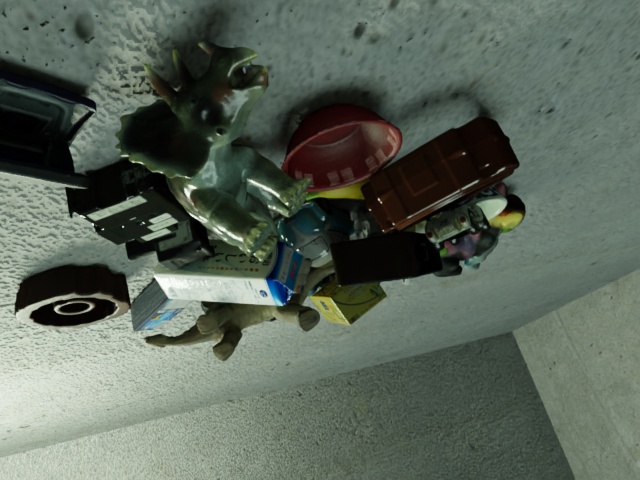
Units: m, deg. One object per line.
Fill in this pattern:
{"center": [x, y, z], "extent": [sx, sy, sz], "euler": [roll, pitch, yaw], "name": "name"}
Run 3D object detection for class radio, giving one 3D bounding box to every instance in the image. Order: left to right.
{"center": [0.120, 0.030, 0.896], "extent": [0.131, 0.073, 0.229], "euler": [-10, 176, 24], "name": "radio"}

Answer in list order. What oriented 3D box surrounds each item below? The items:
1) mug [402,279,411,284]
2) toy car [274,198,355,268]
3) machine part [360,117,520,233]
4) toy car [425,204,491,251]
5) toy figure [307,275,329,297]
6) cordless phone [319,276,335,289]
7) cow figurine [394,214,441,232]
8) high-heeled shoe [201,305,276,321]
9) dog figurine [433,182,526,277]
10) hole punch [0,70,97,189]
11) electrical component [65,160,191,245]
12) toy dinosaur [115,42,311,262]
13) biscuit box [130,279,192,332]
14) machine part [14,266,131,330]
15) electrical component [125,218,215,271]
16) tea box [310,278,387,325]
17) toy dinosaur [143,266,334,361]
{"center": [0.165, 0.035, 1.138], "extent": [0.081, 0.110, 0.107], "euler": [-12, 146, 0], "name": "mug"}
{"center": [-0.002, -0.003, 0.914], "extent": [0.109, 0.103, 0.161], "euler": [-27, 155, 26], "name": "toy car"}
{"center": [0.177, -0.090, 0.781], "extent": [0.201, 0.087, 0.201], "euler": [-30, 175, 28], "name": "machine part"}
{"center": [0.224, -0.024, 0.870], "extent": [0.073, 0.056, 0.201], "euler": [-28, 171, 25], "name": "toy car"}
{"center": [-0.068, 0.096, 1.116], "extent": [0.180, 0.089, 0.082], "euler": [-14, 161, -12], "name": "toy figure"}
{"center": [0.062, 0.072, 1.206], "extent": [0.147, 0.089, 0.184], "euler": [-15, 147, -2], "name": "cordless phone"}
{"center": [0.193, -0.024, 1.054], "extent": [0.167, 0.068, 0.098], "euler": [2, 157, -33], "name": "cow figurine"}
{"center": [-0.149, 0.115, 1.177], "extent": [0.249, 0.086, 0.145], "euler": [-23, 134, -37], "name": "high-heeled shoe"}
{"center": [0.318, -0.022, 1.105], "extent": [0.191, 0.108, 0.219], "euler": [-10, 154, -25], "name": "dog figurine"}
{"center": [-0.287, -0.099, 0.510], "extent": [0.116, 0.092, 0.142], "euler": [3, 179, 40], "name": "hole punch"}
{"center": [-0.237, -0.046, 0.691], "extent": [0.115, 0.058, 0.134], "euler": [-17, 159, 5], "name": "electrical component"}
{"center": [-0.119, -0.069, 0.633], "extent": [0.131, 0.192, 0.405], "euler": [-52, 180, -14], "name": "toy dinosaur"}
{"center": [-0.297, 0.111, 1.022], "extent": [0.059, 0.063, 0.202], "euler": [2, 152, -42], "name": "biscuit box"}
{"center": [-0.417, 0.099, 0.912], "extent": [0.179, 0.056, 0.179], "euler": [-14, 158, -6], "name": "machine part"}
{"center": [-0.224, 0.006, 0.804], "extent": [0.119, 0.075, 0.047], "euler": [-22, 158, 3], "name": "electrical component"}
{"center": [0.053, 0.113, 1.075], "extent": [0.098, 0.068, 0.169], "euler": [-37, -177, -16], "name": "tea box"}
{"center": [-0.083, 0.093, 0.970], "extent": [0.471, 0.105, 0.199], "euler": [-19, -163, -16], "name": "toy dinosaur"}
